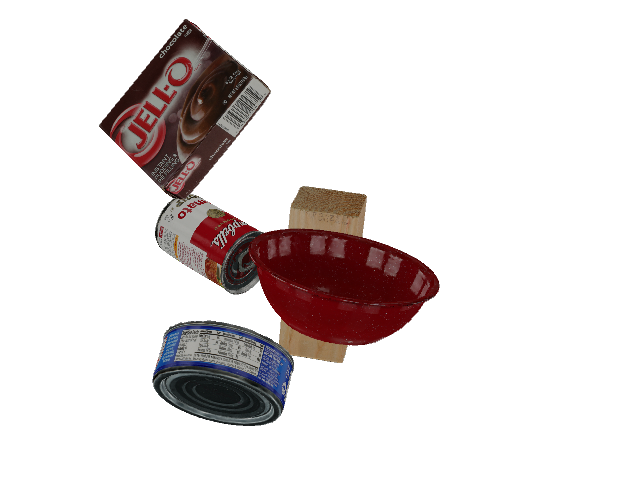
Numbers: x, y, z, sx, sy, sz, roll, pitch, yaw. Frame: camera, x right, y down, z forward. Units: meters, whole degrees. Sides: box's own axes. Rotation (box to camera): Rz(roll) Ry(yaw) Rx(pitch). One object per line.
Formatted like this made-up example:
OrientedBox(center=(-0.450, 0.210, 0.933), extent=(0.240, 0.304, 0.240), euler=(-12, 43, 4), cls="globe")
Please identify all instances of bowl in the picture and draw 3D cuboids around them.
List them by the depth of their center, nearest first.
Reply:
OrientedBox(center=(0.015, 0.043, 0.890), extent=(0.162, 0.055, 0.162), euler=(10, 18, -4), cls="bowl")

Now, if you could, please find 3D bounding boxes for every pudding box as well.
OrientedBox(center=(-0.106, -0.102, 0.829), extent=(0.090, 0.113, 0.039), euler=(42, 3, 29), cls="pudding box")

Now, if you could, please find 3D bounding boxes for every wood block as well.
OrientedBox(center=(0.002, 0.044, 1.400), extent=(0.090, 0.206, 0.090), euler=(8, 23, 6), cls="wood block")

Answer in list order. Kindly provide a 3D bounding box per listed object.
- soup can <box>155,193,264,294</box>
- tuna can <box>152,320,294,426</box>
OrientedBox(center=(-0.108, 0.002, 1.068), extent=(0.102, 0.068, 0.068), euler=(29, 17, 33), cls="soup can")
OrientedBox(center=(-0.061, 0.085, 0.672), extent=(0.086, 0.033, 0.086), euler=(10, -30, 6), cls="tuna can")
